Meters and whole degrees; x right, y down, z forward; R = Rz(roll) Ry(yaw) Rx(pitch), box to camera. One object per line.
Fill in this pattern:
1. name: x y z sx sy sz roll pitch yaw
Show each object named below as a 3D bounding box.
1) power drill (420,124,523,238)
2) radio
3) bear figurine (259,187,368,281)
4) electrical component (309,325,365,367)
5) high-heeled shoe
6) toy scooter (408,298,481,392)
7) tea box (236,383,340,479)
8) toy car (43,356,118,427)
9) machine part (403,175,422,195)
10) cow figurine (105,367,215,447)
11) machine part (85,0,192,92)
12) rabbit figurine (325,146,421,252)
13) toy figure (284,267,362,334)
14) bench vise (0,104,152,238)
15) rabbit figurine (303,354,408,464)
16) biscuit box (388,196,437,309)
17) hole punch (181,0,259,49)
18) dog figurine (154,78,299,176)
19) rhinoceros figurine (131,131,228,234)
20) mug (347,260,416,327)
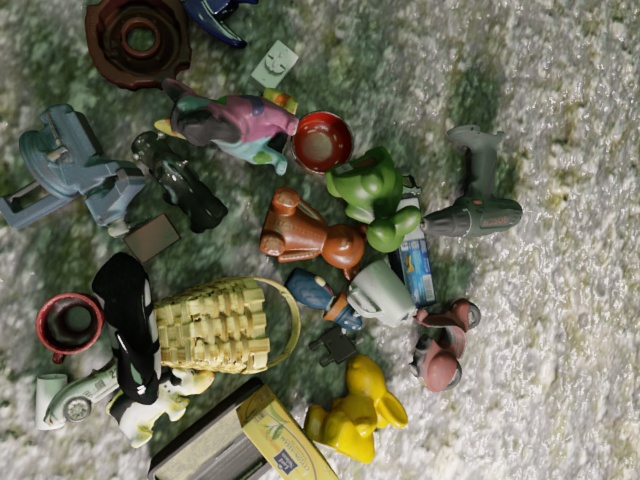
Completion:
1. power drill: 0.281 -0.106 0.999 0.232 0.086 0.207 3 79 -28
2. radio: -0.157 0.352 0.900 0.229 0.073 0.131 -37 97 -12
3. bear figurine: -0.002 -0.003 0.922 0.196 0.132 0.120 19 84 -6
4. electrical component: 0.032 0.186 0.967 0.094 0.021 0.063 -29 67 -11
5. high-heeled shoe: -0.287 0.131 0.834 0.086 0.249 0.145 -17 126 -7
6. toy scooter: 0.212 0.184 0.977 0.135 0.075 0.183 21 92 -31
7. tea box: -0.053 0.319 0.843 0.068 0.098 0.169 -38 100 -12
8. toy car: -0.334 0.215 0.838 0.202 0.073 0.056 -35 101 -32
9. machine part: 0.111 -0.103 0.984 0.139 0.084 0.039 2 121 -5
10. cow figurine: -0.261 0.251 0.884 0.167 0.068 0.098 -39 91 -12
11. machine part: -0.299 -0.333 0.895 0.179 0.056 0.179 0 89 -13
12. rabbit figurine: 0.106 -0.053 0.897 0.121 0.159 0.170 -28 115 -9
13. toy figure: 0.011 0.105 0.951 0.154 0.064 0.058 34 60 -7
14. bench vise: -0.404 -0.079 0.836 0.241 0.129 0.223 -27 105 7
15. rabbit figurine: 0.074 0.292 0.942 0.162 0.122 0.173 25 64 -15
16. biscuit box: 0.162 0.024 0.992 0.059 0.063 0.202 -10 91 -14
17. hole punch: -0.168 -0.374 0.895 0.116 0.142 0.092 11 111 -3
18. dog figurine: -0.147 -0.197 0.866 0.219 0.192 0.108 14 123 -14
19. rhinoceros figurine: -0.231 -0.092 0.875 0.073 0.112 0.190 -41 91 -8
20. mug: 0.108 0.101 0.939 0.109 0.080 0.107 -22 58 -43
